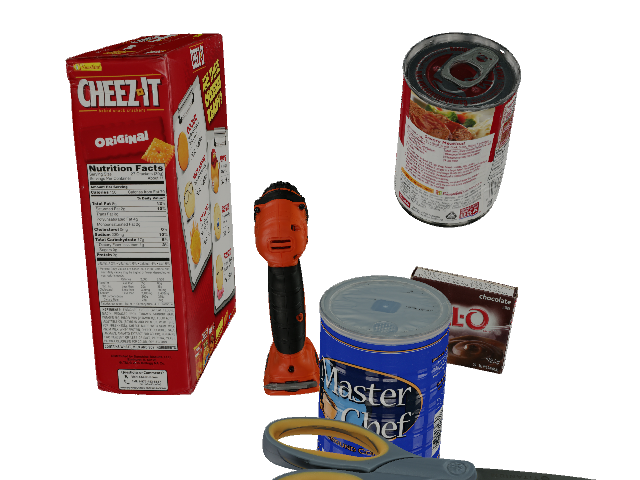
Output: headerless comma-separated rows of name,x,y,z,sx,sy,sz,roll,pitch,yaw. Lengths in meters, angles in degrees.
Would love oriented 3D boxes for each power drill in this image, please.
power drill,-0.034,0.043,1.043,0.057,0.188,0.184,-5,16,1

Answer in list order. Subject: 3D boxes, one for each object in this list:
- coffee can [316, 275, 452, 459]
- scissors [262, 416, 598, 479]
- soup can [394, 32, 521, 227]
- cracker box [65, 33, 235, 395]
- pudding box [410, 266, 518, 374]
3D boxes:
coffee can,0.049,0.112,0.850,0.103,0.140,0.103,1,25,-1
scissors,0.057,0.131,0.546,0.202,0.016,0.096,10,27,19
soup can,0.081,-0.065,0.650,0.068,0.068,0.102,0,-41,0
cracker box,-0.108,-0.025,0.718,0.072,0.214,0.164,-1,15,6
pudding box,0.145,0.083,1.124,0.113,0.090,0.039,10,22,10
